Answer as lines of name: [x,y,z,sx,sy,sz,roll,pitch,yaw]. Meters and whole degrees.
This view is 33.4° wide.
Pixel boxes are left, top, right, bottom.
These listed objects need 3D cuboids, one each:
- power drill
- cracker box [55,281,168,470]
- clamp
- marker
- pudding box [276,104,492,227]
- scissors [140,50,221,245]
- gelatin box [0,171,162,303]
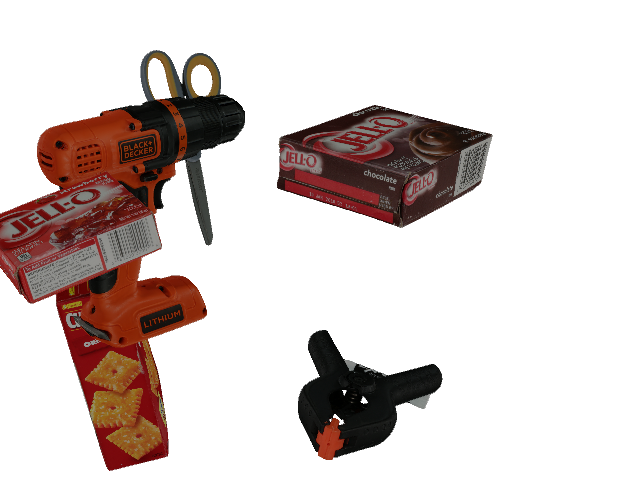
power drill: [-0.135,-0.020,0.862,0.184,0.188,0.057,-18,26,-38]
cracker box: [-0.210,0.095,1.073,0.072,0.214,0.164,-12,34,-8]
clamp: [0.020,0.122,0.874,0.120,0.039,0.171,14,18,21]
marker: [0.051,0.138,1.072,0.121,0.020,0.020,21,4,12]
pudding box: [0.041,-0.049,0.659,0.090,0.039,0.113,19,25,29]
scissors: [-0.121,-0.105,1.099,0.096,0.202,0.016,-31,14,-31]
gelatin box: [-0.152,-0.004,0.646,0.089,0.030,0.073,-24,34,-23]
